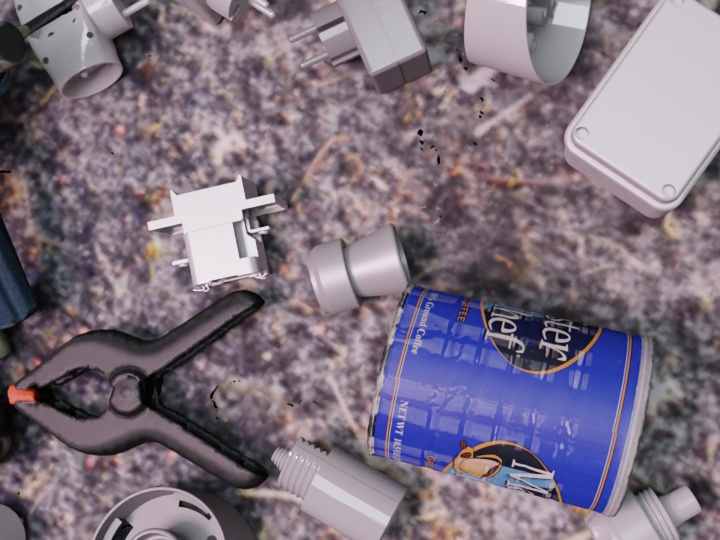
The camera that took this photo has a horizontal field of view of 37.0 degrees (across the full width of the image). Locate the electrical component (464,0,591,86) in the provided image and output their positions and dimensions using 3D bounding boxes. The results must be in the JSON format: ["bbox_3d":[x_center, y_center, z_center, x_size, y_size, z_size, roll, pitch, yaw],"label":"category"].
[{"bbox_3d":[0.100,-0.162,0.635,0.064,0.099,0.099,14,86,16],"label":"electrical component"}]

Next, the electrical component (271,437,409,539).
[{"bbox_3d":[-0.016,0.130,0.647,0.081,0.043,0.043,28,89,10],"label":"electrical component"}]

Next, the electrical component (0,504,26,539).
[{"bbox_3d":[-0.240,0.172,0.660,0.040,0.078,0.040,2,97,16],"label":"electrical component"}]

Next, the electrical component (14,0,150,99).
[{"bbox_3d":[-0.175,-0.164,0.698,0.079,0.043,0.077,-29,81,5],"label":"electrical component"}]

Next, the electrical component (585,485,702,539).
[{"bbox_3d":[0.165,0.146,0.620,0.062,0.043,0.043,-30,81,3],"label":"electrical component"}]

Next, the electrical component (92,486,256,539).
[{"bbox_3d":[-0.114,0.182,0.658,0.099,0.064,0.099,-4,71,13],"label":"electrical component"}]

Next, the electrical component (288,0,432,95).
[{"bbox_3d":[-0.007,-0.151,0.671,0.076,0.047,0.083,-24,82,5],"label":"electrical component"}]

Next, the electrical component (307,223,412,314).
[{"bbox_3d":[0.000,0.000,0.657,0.055,0.045,0.045,-16,82,7],"label":"electrical component"}]

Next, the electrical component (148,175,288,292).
[{"bbox_3d":[-0.085,-0.022,0.673,0.081,0.042,0.063,-13,86,7],"label":"electrical component"}]

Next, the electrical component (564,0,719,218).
[{"bbox_3d":[0.181,-0.096,0.635,0.078,0.057,0.113,36,90,10],"label":"electrical component"}]

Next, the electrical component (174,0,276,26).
[{"bbox_3d":[-0.086,-0.182,0.676,0.077,0.066,0.047,34,90,9],"label":"electrical component"}]
